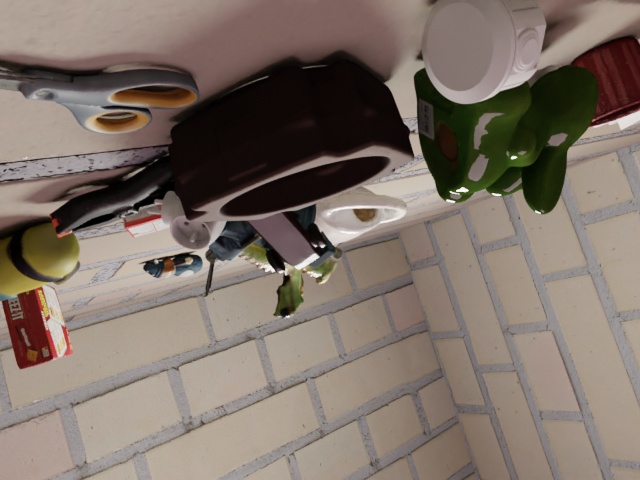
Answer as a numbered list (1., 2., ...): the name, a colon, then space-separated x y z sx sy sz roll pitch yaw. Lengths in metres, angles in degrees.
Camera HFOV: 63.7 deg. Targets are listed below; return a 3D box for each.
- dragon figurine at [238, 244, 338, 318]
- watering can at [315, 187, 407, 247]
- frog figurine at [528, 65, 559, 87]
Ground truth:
1. dragon figurine: -0.100 0.079 1.317 0.121 0.243 0.413 -16 179 41
2. watering can: 0.003 -0.051 1.017 0.348 0.105 0.222 0 166 -29
3. frog figurine: 0.217 -0.140 0.607 0.157 0.121 0.140 -30 -158 28
